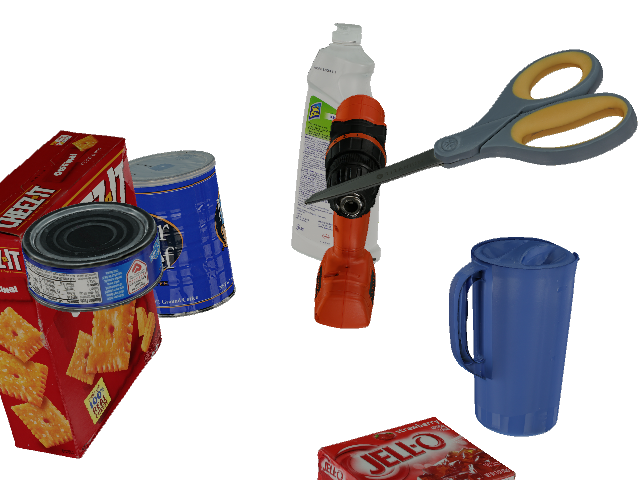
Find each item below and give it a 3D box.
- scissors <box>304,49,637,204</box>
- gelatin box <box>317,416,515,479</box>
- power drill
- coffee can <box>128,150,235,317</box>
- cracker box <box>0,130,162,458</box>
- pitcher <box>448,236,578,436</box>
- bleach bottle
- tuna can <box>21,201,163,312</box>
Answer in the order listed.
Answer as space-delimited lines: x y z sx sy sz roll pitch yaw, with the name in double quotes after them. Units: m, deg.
0.089 -0.070 0.653 0.202 0.096 0.016 -7 -42 24 "scissors"
0.053 0.135 0.607 0.089 0.030 0.073 -7 22 -33 "gelatin box"
0.028 -0.016 0.956 0.057 0.188 0.184 7 32 3 "power drill"
-0.145 -0.008 1.056 0.103 0.140 0.103 -7 19 2 "coffee can"
-0.203 0.042 0.872 0.072 0.214 0.164 7 33 17 "cracker box"
0.247 0.125 1.371 0.149 0.243 0.144 5 18 16 "pitcher"
0.025 -0.104 1.146 0.103 0.251 0.067 18 21 38 "bleach bottle"
-0.143 0.008 0.671 0.086 0.034 0.086 -2 29 1 "tuna can"
